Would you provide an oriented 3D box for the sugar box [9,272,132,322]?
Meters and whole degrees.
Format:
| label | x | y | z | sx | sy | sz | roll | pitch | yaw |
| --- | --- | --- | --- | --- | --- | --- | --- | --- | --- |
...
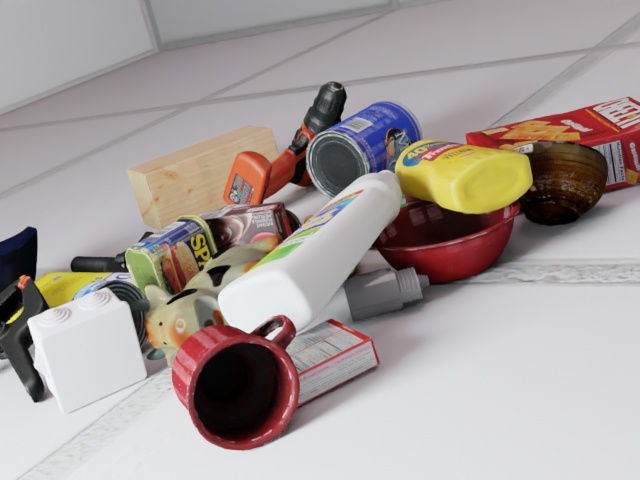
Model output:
| label | x | y | z | sx | sy | sz | roll | pitch | yaw |
| --- | --- | --- | --- | --- | --- | --- | --- | --- | --- |
| sugar box | -0.279 | 0.073 | 1.236 | 0.177 | 0.048 | 0.093 | -4 | 22 | 35 |

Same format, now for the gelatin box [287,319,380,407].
| label | x | y | z | sx | sy | sz | roll | pitch | yaw |
| --- | --- | --- | --- | --- | --- | --- | --- | --- | --- |
| gelatin box | -0.005 | 0.107 | 0.933 | 0.089 | 0.030 | 0.073 | -25 | 20 | -22 |

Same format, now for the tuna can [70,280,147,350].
| label | x | y | z | sx | sy | sz | roll | pitch | yaw |
| --- | --- | --- | --- | --- | --- | --- | --- | --- | --- |
| tuna can | -0.215 | 0.083 | 1.086 | 0.034 | 0.086 | 0.086 | 0 | 23 | 42 |

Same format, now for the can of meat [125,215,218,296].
| label | x | y | z | sx | sy | sz | roll | pitch | yaw |
| --- | --- | --- | --- | --- | --- | --- | --- | --- | --- |
| can of meat | -0.155 | 0.035 | 1.159 | 0.058 | 0.102 | 0.083 | 2 | 26 | 45 |

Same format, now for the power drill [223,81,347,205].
| label | x | y | z | sx | sy | sz | roll | pitch | yaw |
| --- | --- | --- | --- | --- | --- | --- | --- | --- | --- |
| power drill | -0.043 | -0.118 | 1.460 | 0.057 | 0.185 | 0.187 | 39 | 46 | 17 |

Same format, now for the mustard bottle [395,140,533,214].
| label | x | y | z | sx | sy | sz | roll | pitch | yaw |
| --- | --- | --- | --- | --- | --- | --- | --- | --- | --- |
| mustard bottle | 0.135 | -0.073 | 1.135 | 0.096 | 0.058 | 0.192 | -21 | 18 | -18 |

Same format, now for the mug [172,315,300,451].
| label | x | y | z | sx | sy | sz | roll | pitch | yaw |
| --- | --- | --- | --- | --- | --- | --- | --- | --- | --- |
| mug | -0.066 | 0.106 | 0.871 | 0.117 | 0.093 | 0.082 | -50 | 21 | -9 |

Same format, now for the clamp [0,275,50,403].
| label | x | y | z | sx | sy | sz | roll | pitch | yaw |
| --- | --- | --- | --- | --- | --- | --- | --- | --- | --- |
| clamp | -0.350 | 0.113 | 1.131 | 0.164 | 0.036 | 0.210 | -13 | 33 | 8 |

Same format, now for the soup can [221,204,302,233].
| label | x | y | z | sx | sy | sz | roll | pitch | yaw |
| --- | --- | --- | --- | --- | --- | --- | --- | --- | --- |
| soup can | -0.077 | -0.007 | 1.277 | 0.068 | 0.068 | 0.102 | -27 | 21 | -34 |

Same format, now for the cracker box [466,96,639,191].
| label | x | y | z | sx | sy | sz | roll | pitch | yaw |
| --- | --- | --- | --- | --- | --- | --- | --- | --- | --- |
| cracker box | 0.294 | -0.105 | 1.268 | 0.213 | 0.072 | 0.164 | -13 | 18 | 2 |

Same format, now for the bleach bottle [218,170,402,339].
| label | x | y | z | sx | sy | sz | roll | pitch | yaw |
| --- | --- | --- | --- | --- | --- | --- | --- | --- | --- |
| bleach bottle | 0.008 | 0.002 | 1.041 | 0.103 | 0.068 | 0.250 | -25 | 14 | 40 |

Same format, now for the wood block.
| label | x | y | z | sx | sy | sz | roll | pitch | yaw |
| --- | --- | --- | --- | --- | --- | --- | --- | --- | --- |
| wood block | -0.166 | -0.094 | 1.581 | 0.205 | 0.090 | 0.091 | -23 | 19 | -22 |

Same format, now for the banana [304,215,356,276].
| label | x | y | z | sx | sy | sz | roll | pitch | yaw |
| --- | --- | --- | --- | --- | --- | --- | --- | --- | --- |
| banana | 0.009 | 0.010 | 1.173 | 0.069 | 0.037 | 0.197 | 26 | 16 | -3 |

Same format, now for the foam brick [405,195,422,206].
| label | x | y | z | sx | sy | sz | roll | pitch | yaw |
| --- | --- | --- | --- | --- | --- | --- | --- | --- | --- |
| foam brick | 0.139 | -0.034 | 1.208 | 0.078 | 0.053 | 0.051 | -13 | 18 | 3 |

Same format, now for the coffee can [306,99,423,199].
| label | x | y | z | sx | sy | sz | roll | pitch | yaw |
| --- | --- | --- | --- | --- | --- | --- | --- | --- | --- |
| coffee can | 0.062 | -0.123 | 1.458 | 0.103 | 0.103 | 0.140 | 0 | 23 | 39 |

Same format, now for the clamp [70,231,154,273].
| label | x | y | z | sx | sy | sz | roll | pitch | yaw |
| --- | --- | --- | --- | --- | --- | --- | --- | --- | --- |
| clamp | -0.234 | 0.027 | 1.352 | 0.120 | 0.039 | 0.172 | -30 | 27 | -26 |

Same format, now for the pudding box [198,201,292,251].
| label | x | y | z | sx | sy | sz | roll | pitch | yaw |
| --- | --- | --- | --- | --- | --- | --- | --- | --- | --- |
| pudding box | -0.084 | 0.009 | 1.198 | 0.114 | 0.090 | 0.039 | -6 | 18 | 28 |

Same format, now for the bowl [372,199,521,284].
| label | x | y | z | sx | sy | sz | roll | pitch | yaw |
| --- | --- | --- | --- | --- | --- | --- | --- | --- | --- |
| bowl | 0.131 | 0.002 | 1.099 | 0.162 | 0.055 | 0.162 | -14 | 18 | 4 |
